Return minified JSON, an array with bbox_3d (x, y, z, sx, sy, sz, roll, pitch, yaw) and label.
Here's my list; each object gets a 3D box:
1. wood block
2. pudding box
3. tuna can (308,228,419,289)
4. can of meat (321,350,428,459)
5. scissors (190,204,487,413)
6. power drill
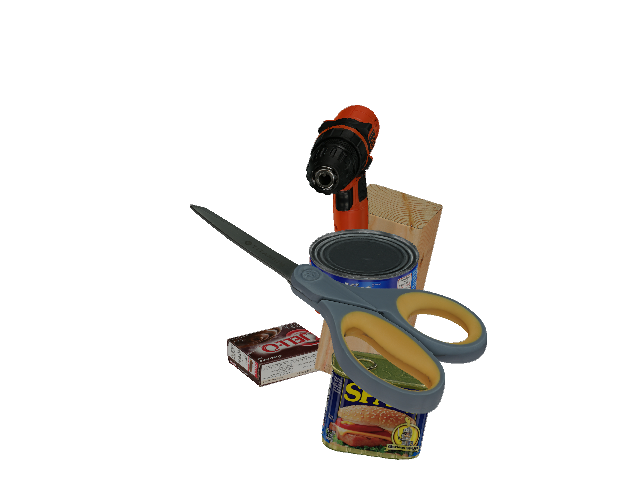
[{"bbox_3d":[0.065,0.054,1.211,0.090,0.206,0.090,18,25,16],"label":"wood block"},{"bbox_3d":[-0.056,0.151,1.427,0.113,0.039,0.090,-14,23,-30],"label":"pudding box"},{"bbox_3d":[0.033,0.024,0.833,0.086,0.034,0.086,1,25,-1],"label":"tuna can"},{"bbox_3d":[0.054,0.159,1.026,0.102,0.084,0.057,9,17,-1],"label":"can of meat"},{"bbox_3d":[0.014,0.024,0.604,0.096,0.016,0.202,-14,41,-30],"label":"scissors"},{"bbox_3d":[0.024,-0.024,1.032,0.057,0.188,0.184,5,23,12],"label":"power drill"}]
